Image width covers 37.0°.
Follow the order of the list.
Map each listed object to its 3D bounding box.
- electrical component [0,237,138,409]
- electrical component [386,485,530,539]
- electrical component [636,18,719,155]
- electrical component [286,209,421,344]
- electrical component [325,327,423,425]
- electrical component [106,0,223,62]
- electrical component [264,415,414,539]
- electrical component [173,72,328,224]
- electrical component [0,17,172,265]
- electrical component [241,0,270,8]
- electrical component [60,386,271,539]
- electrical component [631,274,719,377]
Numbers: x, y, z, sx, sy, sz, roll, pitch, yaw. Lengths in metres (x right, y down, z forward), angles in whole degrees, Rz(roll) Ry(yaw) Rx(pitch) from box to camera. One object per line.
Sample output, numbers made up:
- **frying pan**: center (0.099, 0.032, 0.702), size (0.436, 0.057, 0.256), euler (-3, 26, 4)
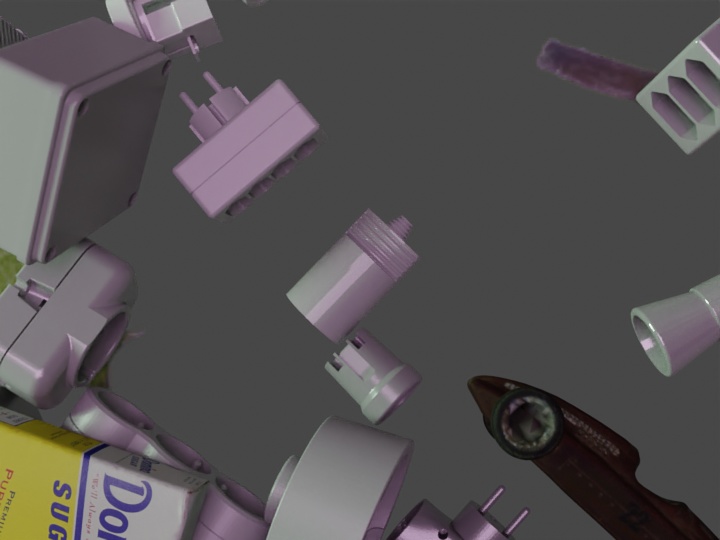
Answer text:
- **electrical component**: center (-0.175, 0.030, 0.630), size (0.059, 0.053, 0.095), euler (31, 68, 5)
- **electrical component**: center (0.064, 0.161, 0.622), size (0.077, 0.044, 0.079), euler (41, 92, 5)
- **electrical component**: center (0.211, -0.115, 0.615), size (0.077, 0.065, 0.047), euler (-39, 85, -27)
- **electrical component**: center (0.000, 0.000, 0.634), size (0.043, 0.043, 0.081), euler (44, 92, 5)
- **electrical component**: center (0.007, 0.062, 0.634), size (0.046, 0.040, 0.040), euler (44, 92, 11)
- **electrical component**: center (-0.119, -0.153, 0.648), size (0.055, 0.048, 0.066), euler (-23, 80, -1)
- **electrical component**: center (-0.018, 0.133, 0.602), size (0.060, 0.108, 0.108), euler (22, 90, 11)
- **electrical component**: center (-0.076, -0.083, 0.641), size (0.083, 0.047, 0.075), euler (-40, 86, 2)
- **electrical component**: center (-0.164, -0.074, 0.601), size (0.056, 0.108, 0.108), euler (26, 119, 8)
- **electrical component**: center (-0.068, -0.193, 0.642), size (0.047, 0.055, 0.055), euler (37, 91, 9)
- **electrical component**: center (-0.125, 0.138, 0.635), size (0.138, 0.052, 0.073), euler (36, 91, 5)
- **electrical component**: center (0.196, 0.028, 0.619), size (0.065, 0.044, 0.044), euler (-27, 86, -1)
